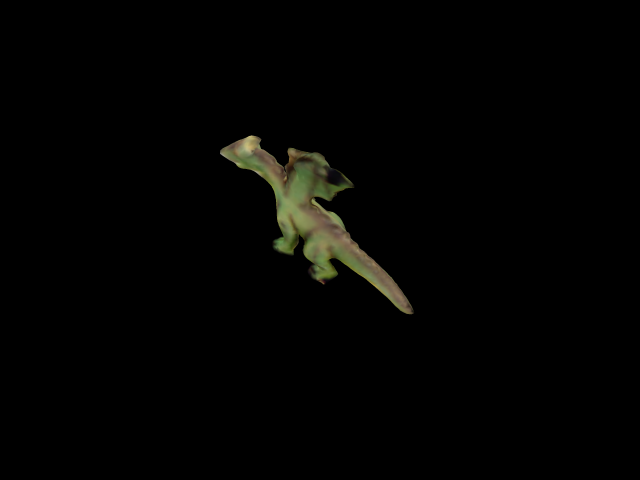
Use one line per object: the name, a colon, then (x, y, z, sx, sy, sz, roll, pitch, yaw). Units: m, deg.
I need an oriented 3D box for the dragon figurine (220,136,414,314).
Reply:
dragon figurine: (0.003, -0.043, 0.850, 0.413, 0.124, 0.237, 33, -24, 17)
